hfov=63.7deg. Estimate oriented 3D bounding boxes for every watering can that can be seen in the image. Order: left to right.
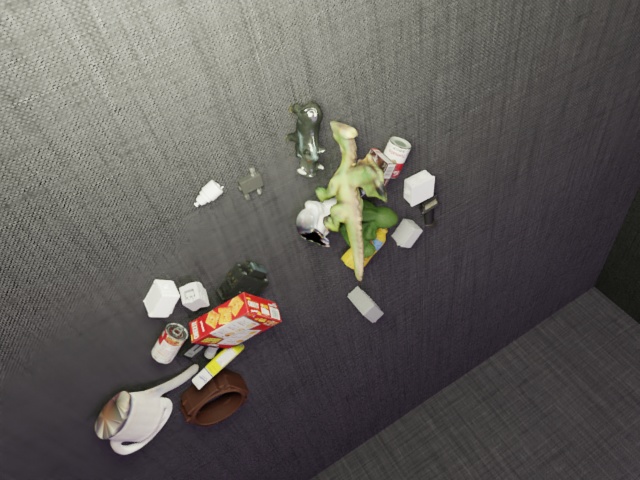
[{"bbox_3d":[-0.542,0.514,1.596,0.348,0.105,0.221,-56,141,-1],"label":"watering can"}]

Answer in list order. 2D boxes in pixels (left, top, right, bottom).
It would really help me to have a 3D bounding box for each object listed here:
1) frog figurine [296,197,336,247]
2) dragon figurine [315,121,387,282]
[{"bbox_3d":[0.004,-0.074,1.475,0.135,0.122,0.162,40,62,-44],"label":"frog figurine"},{"bbox_3d":[0.095,-0.108,1.318,0.123,0.413,0.240,-14,171,-23],"label":"dragon figurine"}]
